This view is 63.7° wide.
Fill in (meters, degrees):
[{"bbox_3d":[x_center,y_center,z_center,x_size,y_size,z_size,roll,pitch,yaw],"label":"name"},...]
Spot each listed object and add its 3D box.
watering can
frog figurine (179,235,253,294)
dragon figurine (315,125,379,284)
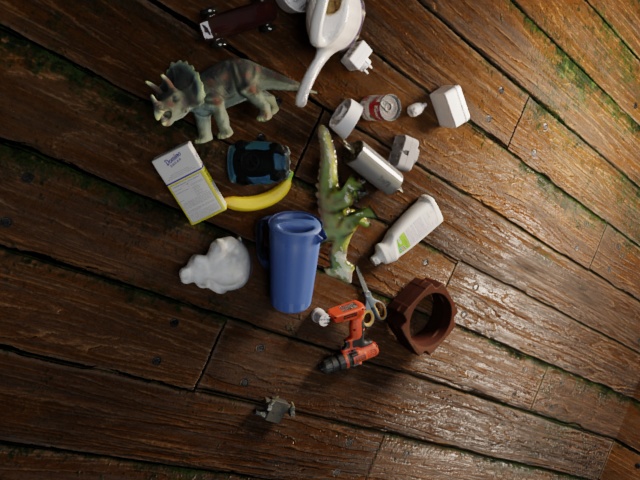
[{"bbox_3d":[0.019,-0.489,1.224,0.104,0.227,0.343,21,109,13],"label":"watering can"},{"bbox_3d":[-0.246,0.062,1.219,0.160,0.124,0.135,-11,125,-39],"label":"frog figurine"},{"bbox_3d":[0.004,-0.067,1.336,0.243,0.123,0.405,-32,108,-4],"label":"dragon figurine"}]
